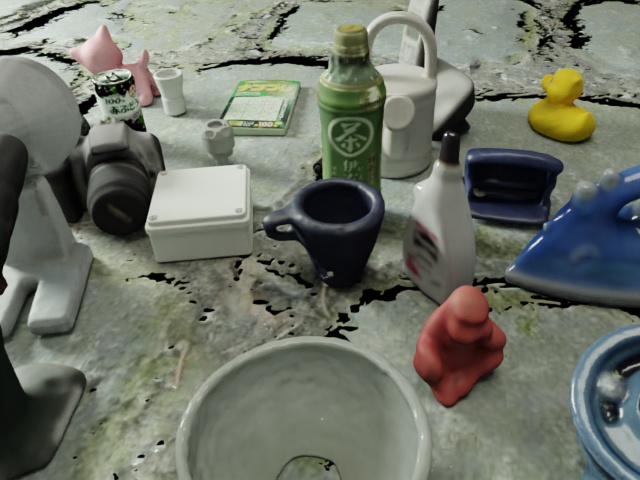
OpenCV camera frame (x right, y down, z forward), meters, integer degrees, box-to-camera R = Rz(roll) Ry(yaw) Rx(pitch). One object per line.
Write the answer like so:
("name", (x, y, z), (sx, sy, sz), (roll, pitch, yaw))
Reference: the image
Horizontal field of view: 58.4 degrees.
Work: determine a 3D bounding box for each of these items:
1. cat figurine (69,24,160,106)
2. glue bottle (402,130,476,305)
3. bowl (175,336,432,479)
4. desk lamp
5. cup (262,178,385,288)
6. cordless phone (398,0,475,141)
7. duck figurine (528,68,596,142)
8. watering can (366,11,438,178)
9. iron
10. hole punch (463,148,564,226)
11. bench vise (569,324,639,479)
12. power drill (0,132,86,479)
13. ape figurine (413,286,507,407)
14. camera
("cat figurine", (-0.330, -0.286, 0.930), (0.127, 0.118, 0.067), (5, 39, 10))
("glue bottle", (0.111, -0.022, 0.526), (0.037, 0.173, 0.078), (-25, 43, -25))
("bowl", (-0.009, 0.151, 0.394), (0.167, 0.075, 0.167), (-2, 38, 1))
("desk lamp", (-0.294, -0.049, 0.551), (0.118, 0.214, 0.203), (-8, 39, -6))
("cup", (0.005, 0.002, 0.565), (0.118, 0.095, 0.091), (-11, 39, -10))
("cordless phone", (0.154, -0.245, 0.796), (0.094, 0.185, 0.147), (-19, 41, -20))
("duck figurine", (0.343, -0.194, 0.800), (0.078, 0.086, 0.104), (-16, 40, -16))
("watering can", (0.097, -0.180, 0.709), (0.101, 0.194, 0.172), (-12, 39, -11))
("iron", (0.312, -0.021, 0.538), (0.258, 0.141, 0.118), (-4, 38, -2))
("hole punch", (0.216, -0.080, 0.659), (0.108, 0.091, 0.101), (8, 39, 13))
("bench vise", (0.235, 0.070, 0.364), (0.121, 0.220, 0.208), (17, 43, 24))
("power drill", (-0.243, 0.063, 0.410), (0.075, 0.209, 0.229), (0, 38, 3))
("ape figurine", (0.114, 0.077, 0.466), (0.078, 0.092, 0.076), (-2, 38, 1))
("camera", (-0.254, -0.071, 0.668), (0.143, 0.101, 0.136), (-12, 39, -12))
